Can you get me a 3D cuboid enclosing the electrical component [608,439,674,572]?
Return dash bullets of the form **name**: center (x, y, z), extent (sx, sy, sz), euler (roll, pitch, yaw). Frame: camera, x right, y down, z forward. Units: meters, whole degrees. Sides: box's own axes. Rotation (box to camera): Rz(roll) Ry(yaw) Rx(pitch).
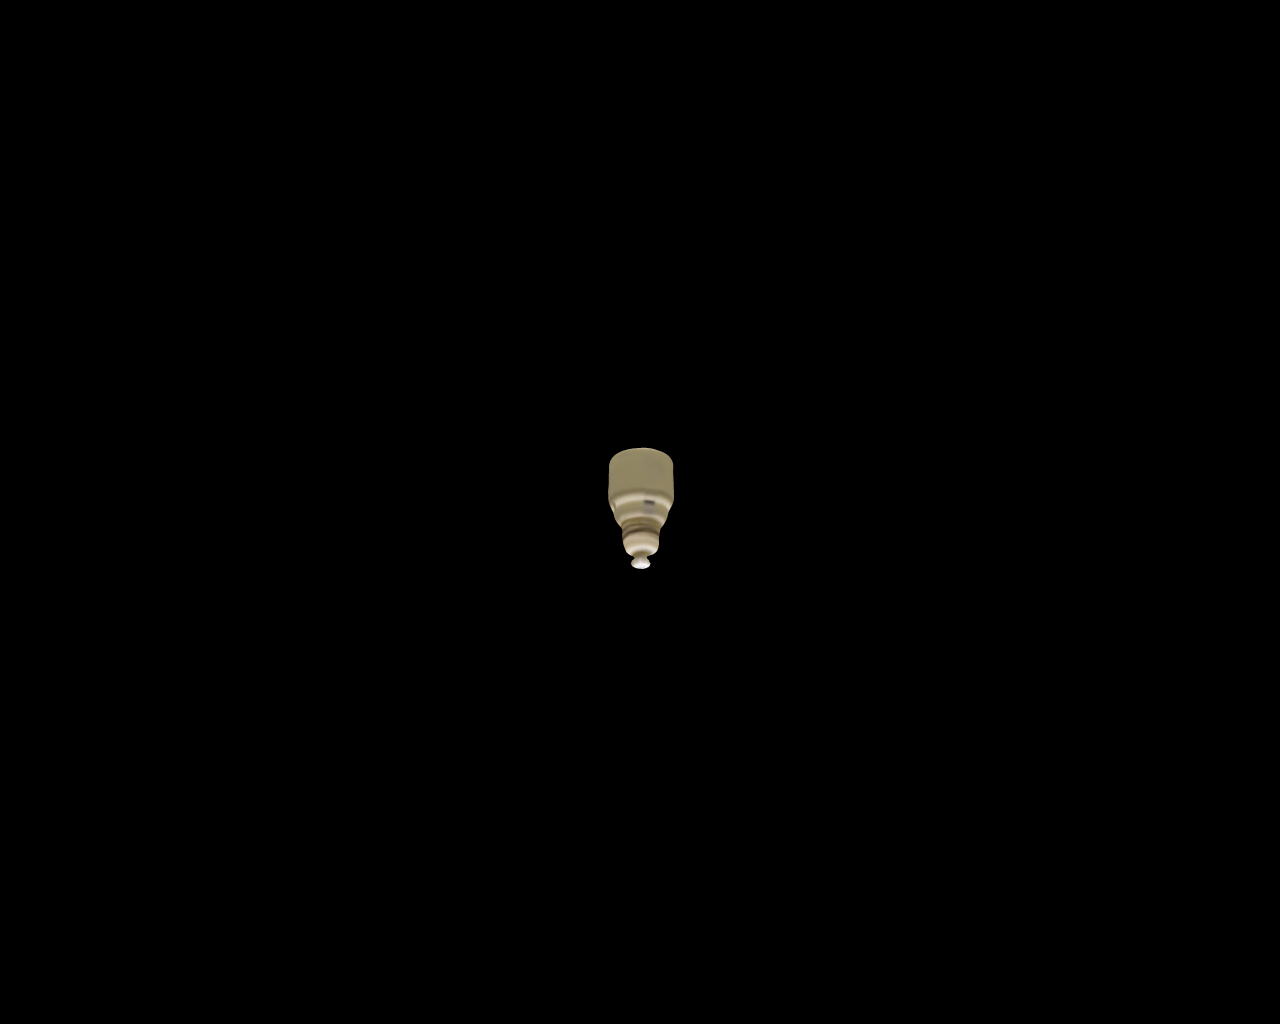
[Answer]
- **electrical component**: center (0.001, -0.003, 0.650), extent (0.040, 0.078, 0.040), euler (0, -23, 0)
